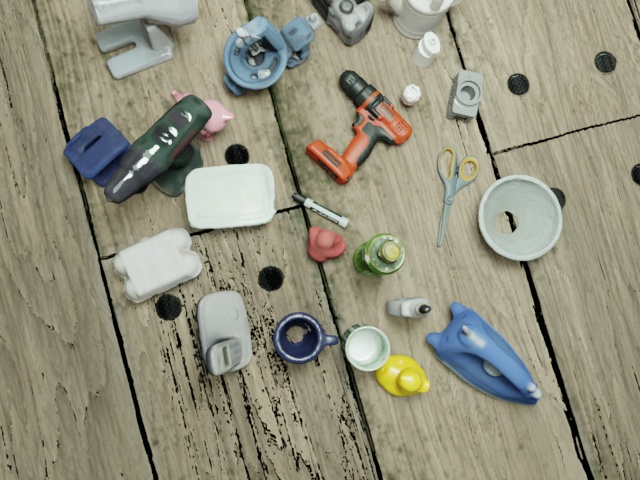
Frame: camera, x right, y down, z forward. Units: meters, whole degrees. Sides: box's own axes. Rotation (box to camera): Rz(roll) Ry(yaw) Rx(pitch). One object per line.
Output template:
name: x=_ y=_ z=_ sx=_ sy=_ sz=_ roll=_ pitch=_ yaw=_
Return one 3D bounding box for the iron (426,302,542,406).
iron: x=0.330 y=0.231 z=1.059 sx=0.258 sy=0.141 sz=0.119 roll=39 pitch=83 yaw=0

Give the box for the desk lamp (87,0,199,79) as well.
desk lamp: x=-0.316 y=-0.400 z=1.025 sx=0.203 sy=0.213 sz=0.118 roll=-26 pitch=87 yaw=-7

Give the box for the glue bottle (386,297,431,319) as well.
glue bottle: x=0.171 y=0.124 z=1.039 sx=0.078 sy=0.173 sz=0.037 roll=-3 pitch=85 yaw=-5

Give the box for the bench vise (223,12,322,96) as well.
bench vise: x=-0.095 y=-0.369 z=1.039 sx=0.121 sy=0.219 sz=0.207 roll=38 pitch=83 yaw=0

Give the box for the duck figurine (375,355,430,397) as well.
duck figurine: x=0.157 y=0.257 z=1.069 sx=0.104 sy=0.086 sz=0.077 roll=21 pitch=83 yaw=-3

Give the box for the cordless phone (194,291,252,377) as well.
cordless phone: x=-0.173 y=0.164 z=0.999 sx=0.094 sy=0.185 sz=0.148 roll=-12 pitch=86 yaw=-6

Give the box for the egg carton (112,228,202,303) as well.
egg carton: x=-0.300 y=0.044 z=1.057 sx=0.150 sy=0.069 sz=0.107 roll=-26 pitch=87 yaw=-7

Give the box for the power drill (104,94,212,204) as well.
power drill: x=-0.272 y=-0.142 z=1.007 sx=0.075 sy=0.208 sz=0.230 roll=36 pitch=83 yaw=0

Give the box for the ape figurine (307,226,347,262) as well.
ape figurine: x=0.010 y=0.004 z=1.077 sx=0.076 sy=0.092 sz=0.078 roll=-41 pitch=89 yaw=-7

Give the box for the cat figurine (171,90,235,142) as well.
cat figurine: x=-0.222 y=-0.238 z=1.066 sx=0.128 sy=0.117 sz=0.067 roll=33 pitch=83 yaw=-1

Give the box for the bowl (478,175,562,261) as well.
bowl: x=0.379 y=-0.040 z=1.123 sx=0.167 sy=0.074 sz=0.167 roll=1 pitch=85 yaw=-5

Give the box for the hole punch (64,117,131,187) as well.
hole punch: x=-0.411 y=-0.166 z=1.056 sx=0.101 sy=0.091 sz=0.109 roll=45 pitch=83 yaw=1

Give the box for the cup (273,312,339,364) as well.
cup: x=-0.027 y=0.179 z=1.056 sx=0.118 sy=0.095 sz=0.092 roll=4 pitch=84 yaw=-5

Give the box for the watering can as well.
watering can: x=0.198 y=-0.467 z=1.087 sx=0.173 sy=0.194 sz=0.101 roll=-27 pitch=87 yaw=-7

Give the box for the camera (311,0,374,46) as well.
camera: x=0.067 y=-0.486 z=1.124 sx=0.137 sy=0.100 sz=0.143 roll=-38 pitch=89 yaw=-7
